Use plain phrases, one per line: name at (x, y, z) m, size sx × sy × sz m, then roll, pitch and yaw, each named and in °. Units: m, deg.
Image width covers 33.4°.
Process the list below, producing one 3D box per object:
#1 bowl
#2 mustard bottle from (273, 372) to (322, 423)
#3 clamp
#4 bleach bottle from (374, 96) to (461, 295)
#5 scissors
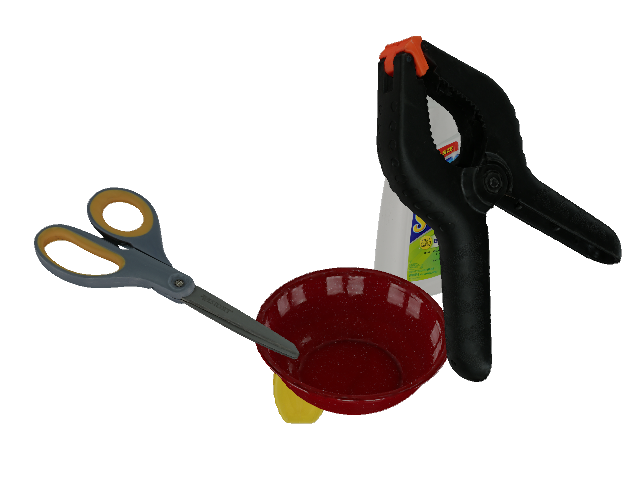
bowl at (0.026, 0.093, 0.887) m, size 0.162 × 0.055 × 0.162 m, roll 0°, pitch 38°, yaw 0°
mustard bottle at (-0.022, 0.102, 1.133) m, size 0.058 × 0.096 × 0.191 m, roll 0°, pitch 27°, yaw -3°
clamp at (0.073, -0.017, 0.536) m, size 0.120 × 0.171 × 0.039 m, roll -47°, pitch 16°, yaw -26°
bleach bottle at (0.110, -0.062, 1.189) m, size 0.102 × 0.251 × 0.068 m, roll -12°, pitch 25°, yaw -29°
scissors at (-0.097, 0.016, 0.739) m, size 0.202 × 0.096 × 0.016 m, roll 16°, pitch -39°, yaw 8°
